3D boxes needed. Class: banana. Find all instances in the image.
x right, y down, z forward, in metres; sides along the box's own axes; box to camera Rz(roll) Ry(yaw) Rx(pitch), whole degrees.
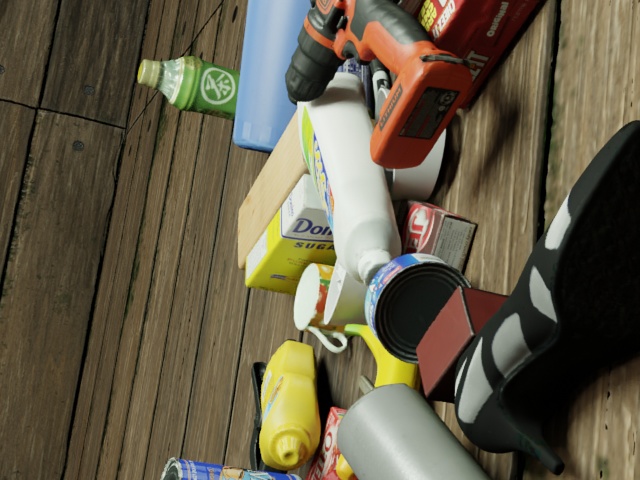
[{"bbox_3d":[0.053,0.128,0.903,0.070,0.037,0.197,-26,25,18],"label":"banana"}]

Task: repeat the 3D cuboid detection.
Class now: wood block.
[{"bbox_3d":[-0.017,-0.048,1.193,0.206,0.090,0.090,125,150,-49],"label":"wood block"}]

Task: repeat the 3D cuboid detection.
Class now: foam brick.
[{"bbox_3d":[0.113,0.081,0.794,0.051,0.053,0.078,-98,27,-46],"label":"foam brick"}]

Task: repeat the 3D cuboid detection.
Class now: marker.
[{"bbox_3d":[0.067,-0.152,1.127,0.020,0.020,0.121,121,154,-44],"label":"marker"}]

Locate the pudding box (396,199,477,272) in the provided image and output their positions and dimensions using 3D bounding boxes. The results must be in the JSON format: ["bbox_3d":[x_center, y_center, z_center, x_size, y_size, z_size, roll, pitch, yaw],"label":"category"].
[{"bbox_3d":[0.087,0.026,0.925,0.090,0.039,0.113,-150,73,-70],"label":"pudding box"}]

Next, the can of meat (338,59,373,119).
[{"bbox_3d":[0.022,-0.162,1.207,0.102,0.057,0.084,135,141,-58],"label":"can of meat"}]

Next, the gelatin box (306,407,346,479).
[{"bbox_3d":[0.017,0.217,1.018,0.073,0.030,0.089,-121,47,-65],"label":"gelatin box"}]

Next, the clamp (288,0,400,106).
[{"bbox_3d":[0.025,-0.213,1.043,0.210,0.036,0.164,12,84,71],"label":"clamp"}]

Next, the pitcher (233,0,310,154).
[{"bbox_3d":[-0.032,-0.225,1.321,0.145,0.149,0.243,14,95,56],"label":"pitcher"}]

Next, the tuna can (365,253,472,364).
[{"bbox_3d":[0.080,0.054,0.857,0.034,0.086,0.086,-133,57,-70],"label":"tuna can"}]

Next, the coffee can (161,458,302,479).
[{"bbox_3d":[-0.096,0.291,1.128,0.103,0.140,0.103,-168,90,-72],"label":"coffee can"}]

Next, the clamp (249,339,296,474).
[{"bbox_3d":[-0.052,0.198,1.221,0.120,0.039,0.171,121,151,-55],"label":"clamp"}]

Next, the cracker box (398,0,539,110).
[{"bbox_3d":[0.125,-0.249,0.943,0.164,0.072,0.213,121,153,-46],"label":"cracker box"}]

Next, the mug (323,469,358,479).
[{"bbox_3d":[0.044,0.239,0.862,0.117,0.093,0.081,67,171,-10],"label":"mug"}]

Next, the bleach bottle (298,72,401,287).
[{"bbox_3d":[0.030,-0.050,0.962,0.251,0.068,0.102,-105,11,-53],"label":"bleach bottle"}]

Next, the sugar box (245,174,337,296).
[{"bbox_3d":[-0.008,0.002,1.130,0.176,0.093,0.048,129,146,-54],"label":"sugar box"}]

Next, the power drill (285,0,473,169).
[{"bbox_3d":[0.041,-0.149,0.906,0.188,0.057,0.185,61,138,35],"label":"power drill"}]

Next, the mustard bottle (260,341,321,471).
[{"bbox_3d":[-0.031,0.177,1.077,0.191,0.058,0.096,-96,23,-76],"label":"mustard bottle"}]
